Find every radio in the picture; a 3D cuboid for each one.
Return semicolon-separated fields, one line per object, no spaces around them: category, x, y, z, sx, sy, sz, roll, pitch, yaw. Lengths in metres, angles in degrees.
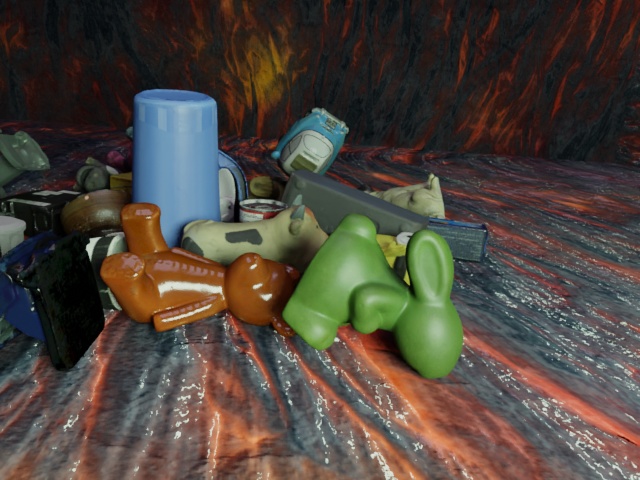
radio;0.053;-0.039;0.849;0.230;0.073;0.131;21;12;8

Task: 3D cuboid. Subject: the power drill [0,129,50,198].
power drill;-0.545;-0.084;0.841;0.207;0.086;0.232;-39;5;8

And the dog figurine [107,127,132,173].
dog figurine;-0.321;-0.156;1.097;0.219;0.191;0.108;10;56;38

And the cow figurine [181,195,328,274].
cow figurine;-0.081;0.008;0.695;0.195;0.127;0.085;1;19;-3

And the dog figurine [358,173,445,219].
dog figurine;0.148;-0.057;1.085;0.191;0.121;0.172;-8;11;5

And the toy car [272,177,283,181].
toy car;-0.116;-0.102;1.208;0.074;0.056;0.201;23;24;32

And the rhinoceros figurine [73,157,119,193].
rhinoceros figurine;-0.403;-0.099;1.022;0.112;0.073;0.190;30;-5;1

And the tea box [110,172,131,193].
tea box;-0.276;-0.058;0.924;0.170;0.098;0.068;14;18;24

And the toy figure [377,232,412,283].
toy figure;0.067;0.031;0.748;0.180;0.089;0.082;0;25;14

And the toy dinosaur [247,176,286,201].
toy dinosaur;-0.107;-0.069;1.018;0.471;0.105;0.199;10;6;-18

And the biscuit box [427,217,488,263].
biscuit box;0.187;-0.007;0.943;0.203;0.062;0.059;8;15;11

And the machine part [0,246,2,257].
machine part;-0.465;0.034;0.620;0.179;0.056;0.179;5;15;-1

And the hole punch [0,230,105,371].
hole punch;-0.272;0.055;0.509;0.092;0.115;0.142;-3;15;2

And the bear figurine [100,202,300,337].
bear figurine;-0.117;0.040;0.587;0.196;0.131;0.120;1;44;1

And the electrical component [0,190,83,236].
electrical component;-0.452;-0.046;0.905;0.115;0.058;0.134;10;16;13

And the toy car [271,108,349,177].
toy car;-0.021;-0.159;0.992;0.109;0.161;0.103;33;44;-18

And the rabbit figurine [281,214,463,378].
rabbit figurine;0.076;0.060;0.550;0.170;0.159;0.121;33;8;13
